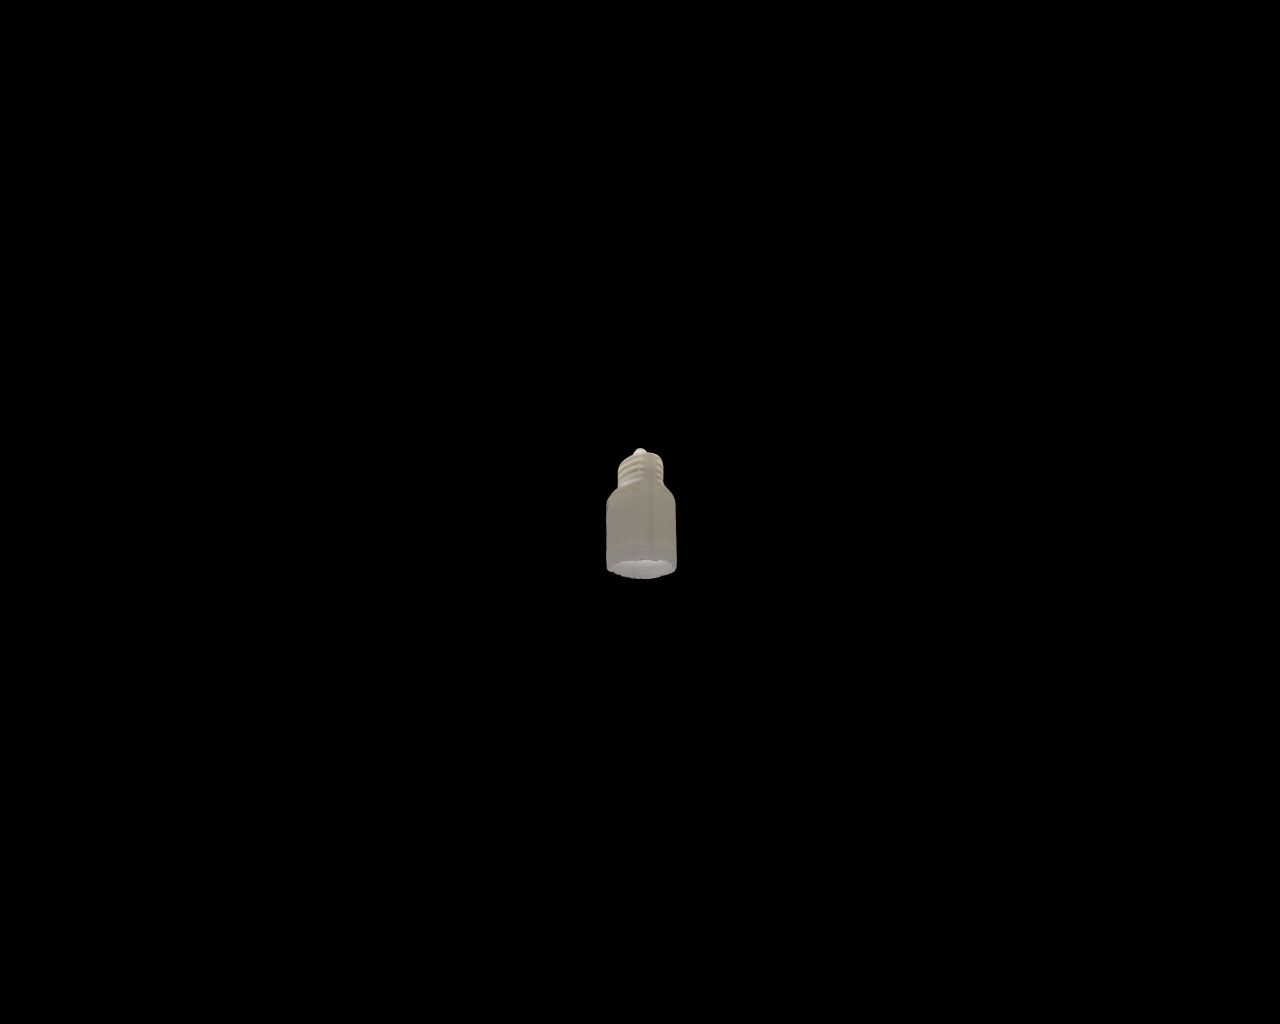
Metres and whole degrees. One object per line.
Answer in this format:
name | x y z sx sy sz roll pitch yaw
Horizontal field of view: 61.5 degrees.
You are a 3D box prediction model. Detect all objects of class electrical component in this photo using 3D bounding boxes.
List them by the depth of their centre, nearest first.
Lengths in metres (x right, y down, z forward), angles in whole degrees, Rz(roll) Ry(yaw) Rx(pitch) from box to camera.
electrical component | 0.001 -0.003 0.650 0.043 0.081 0.043 0 -19 0
